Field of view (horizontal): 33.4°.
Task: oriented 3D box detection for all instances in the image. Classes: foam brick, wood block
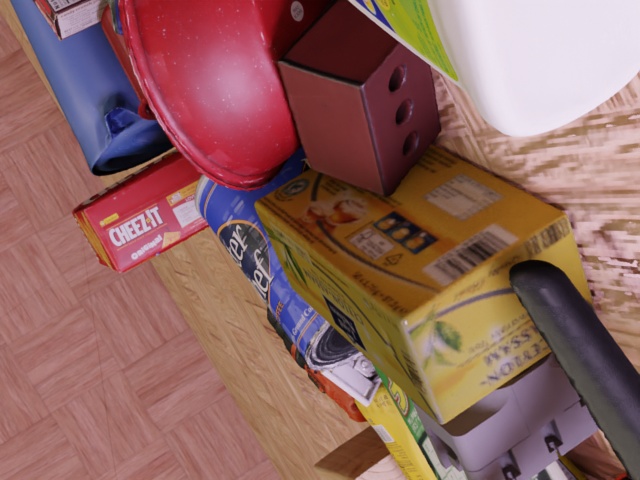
[{"bbox_3d":[0.021,-0.070,0.527,0.051,0.053,0.078,22,150,30],"label":"foam brick"},{"bbox_3d":[0.069,0.230,0.998,0.091,0.090,0.206,58,167,2],"label":"wood block"}]

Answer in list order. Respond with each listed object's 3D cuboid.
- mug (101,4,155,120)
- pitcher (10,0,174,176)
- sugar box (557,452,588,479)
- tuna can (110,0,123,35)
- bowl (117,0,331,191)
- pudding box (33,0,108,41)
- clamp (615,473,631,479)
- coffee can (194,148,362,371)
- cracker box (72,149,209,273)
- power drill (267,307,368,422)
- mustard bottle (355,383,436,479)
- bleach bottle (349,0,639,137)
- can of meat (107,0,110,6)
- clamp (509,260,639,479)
[{"bbox_3d":[-0.117,-0.149,0.797,0.081,0.093,0.117,62,-163,7],"label":"mug"},{"bbox_3d":[-0.203,-0.190,0.992,0.243,0.144,0.149,61,147,5],"label":"pitcher"},{"bbox_3d":[0.119,0.143,0.706,0.176,0.048,0.093,52,164,40],"label":"sugar box"},{"bbox_3d":[-0.111,-0.169,0.655,0.086,0.033,0.086,177,90,-83],"label":"tuna can"},{"bbox_3d":[-0.034,-0.110,0.560,0.162,0.055,0.162,33,-129,-53],"label":"bowl"},{"bbox_3d":[-0.176,-0.218,0.826,0.090,0.113,0.039,55,164,16],"label":"pudding box"},{"bbox_3d":[0.200,0.198,0.542,0.172,0.039,0.120,54,164,46],"label":"clamp"},{"bbox_3d":[-0.005,0.001,0.710,0.140,0.102,0.103,53,166,24],"label":"coffee can"},{"bbox_3d":[-0.145,-0.040,1.008,0.072,0.164,0.214,62,167,-9],"label":"cracker box"},{"bbox_3d":[-0.013,0.067,1.010,0.185,0.057,0.187,42,163,41],"label":"power drill"},{"bbox_3d":[0.102,0.192,0.852,0.191,0.058,0.096,58,163,2],"label":"mustard bottle"},{"bbox_3d":[0.018,-0.132,0.411,0.251,0.068,0.102,46,162,52],"label":"bleach bottle"},{"bbox_3d":[-0.129,-0.217,0.726,0.084,0.057,0.102,-101,-7,-49],"label":"can of meat"},{"bbox_3d":[0.144,0.106,0.428,0.210,0.036,0.164,17,112,35],"label":"clamp"}]
